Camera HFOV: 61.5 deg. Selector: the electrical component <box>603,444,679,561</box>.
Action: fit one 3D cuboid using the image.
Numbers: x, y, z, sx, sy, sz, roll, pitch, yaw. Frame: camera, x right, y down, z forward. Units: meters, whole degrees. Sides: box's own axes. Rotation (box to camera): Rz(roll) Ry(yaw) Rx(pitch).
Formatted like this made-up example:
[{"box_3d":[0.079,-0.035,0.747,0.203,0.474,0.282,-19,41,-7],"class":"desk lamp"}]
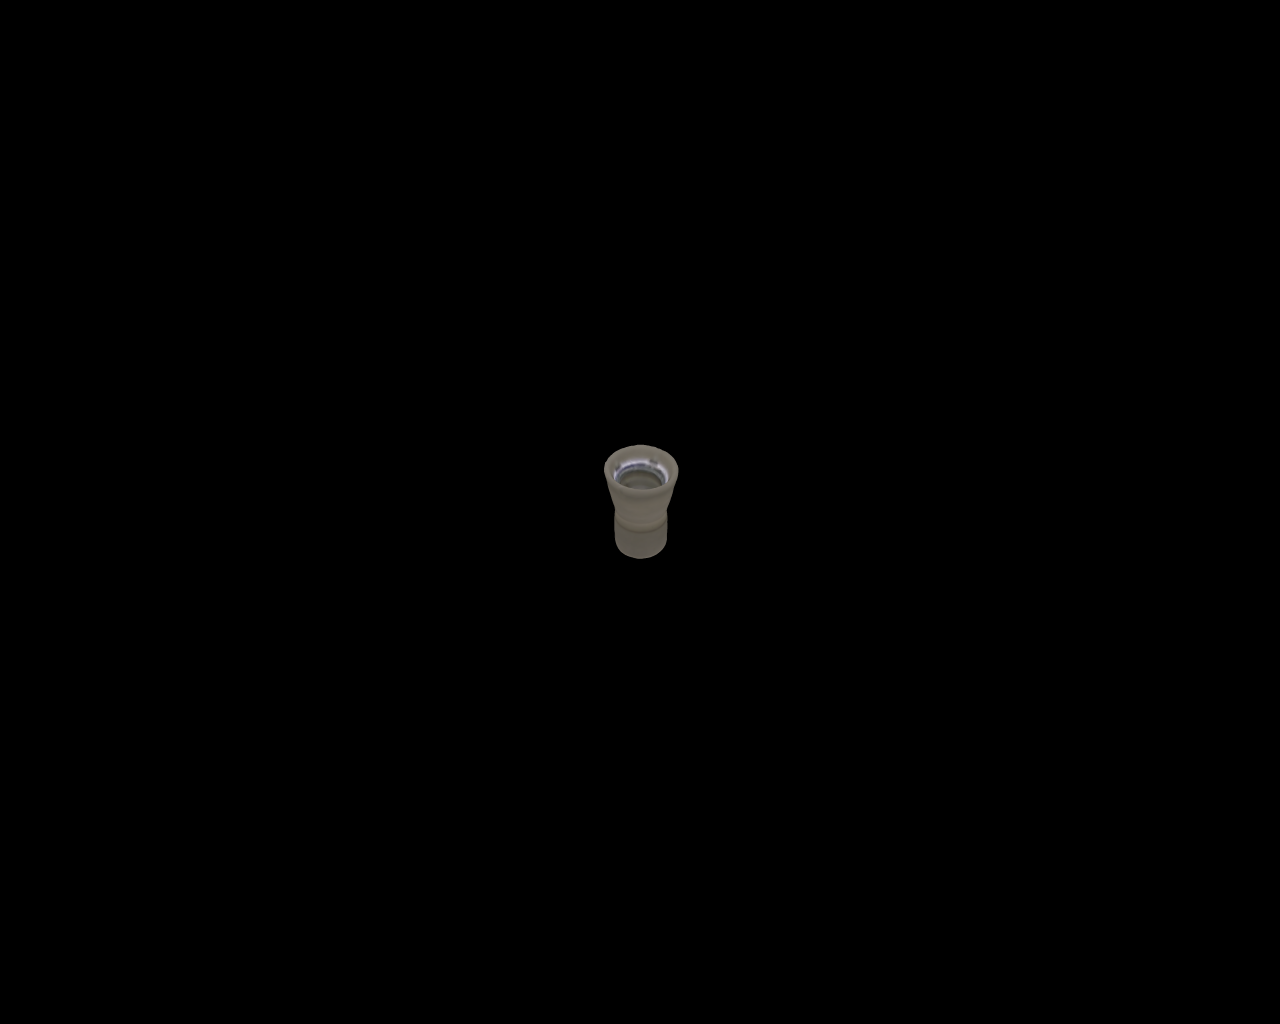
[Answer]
[{"box_3d":[0.001,-0.003,0.650,0.044,0.065,0.044,0,42,0],"class":"electrical component"}]
